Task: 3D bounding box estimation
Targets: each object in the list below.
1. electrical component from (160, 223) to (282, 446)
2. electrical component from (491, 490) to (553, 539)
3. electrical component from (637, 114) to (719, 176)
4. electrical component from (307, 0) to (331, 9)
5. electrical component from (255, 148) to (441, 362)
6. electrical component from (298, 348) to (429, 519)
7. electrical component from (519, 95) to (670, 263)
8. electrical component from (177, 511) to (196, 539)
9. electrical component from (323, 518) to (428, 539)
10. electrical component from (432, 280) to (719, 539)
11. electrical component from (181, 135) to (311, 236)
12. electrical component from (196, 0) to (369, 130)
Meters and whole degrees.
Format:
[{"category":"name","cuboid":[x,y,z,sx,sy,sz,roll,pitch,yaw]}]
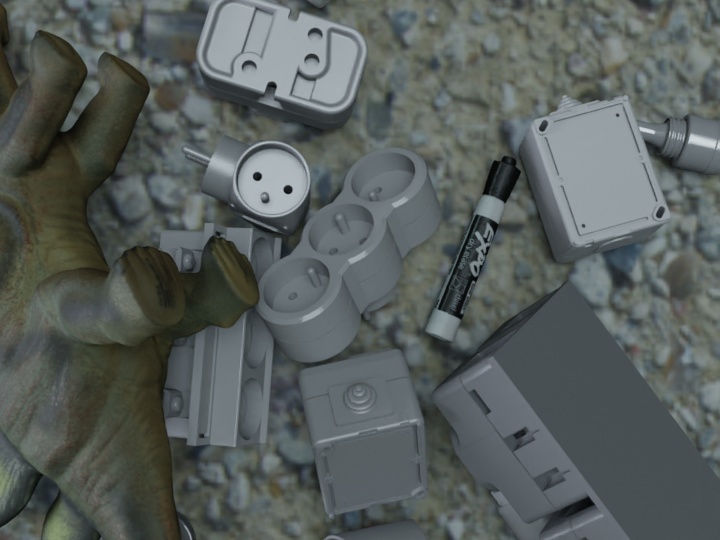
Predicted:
[{"category":"electrical component","cuboid":[-0.087,0.038,0.627,0.063,0.079,0.121,2,85,19]},{"category":"electrical component","cuboid":[0.098,0.132,0.643,0.040,0.040,0.078,-36,88,-6]},{"category":"electrical component","cuboid":[0.201,-0.081,0.670,0.061,0.035,0.035,13,85,0]},{"category":"electrical component","cuboid":[-0.039,-0.196,0.662,0.078,0.040,0.040,36,84,0]},{"category":"electrical component","cuboid":[0.000,0.000,0.637,0.052,0.073,0.138,20,61,34]},{"category":"electrical component","cuboid":[0.001,0.087,0.611,0.062,0.096,0.061,-12,49,-4]},{"category":"electrical component","cuboid":[0.138,-0.059,0.655,0.062,0.061,0.096,-16,79,-5]},{"category":"electrical component","cuboid":[-0.119,0.162,0.620,0.045,0.055,0.045,0,85,-3]},{"category":"electrical component","cuboid":[0.018,0.192,0.607,0.064,0.099,0.099,-15,86,-11]},{"category":"electrical component","cuboid":[0.133,0.113,0.608,0.186,0.060,0.105,53,40,2]},{"category":"electrical component","cuboid":[-0.067,-0.054,0.630,0.079,0.077,0.043,23,85,-1]},{"category":"electrical component","cuboid":[-0.046,-0.123,0.646,0.095,0.059,0.053,17,84,-2]}]
